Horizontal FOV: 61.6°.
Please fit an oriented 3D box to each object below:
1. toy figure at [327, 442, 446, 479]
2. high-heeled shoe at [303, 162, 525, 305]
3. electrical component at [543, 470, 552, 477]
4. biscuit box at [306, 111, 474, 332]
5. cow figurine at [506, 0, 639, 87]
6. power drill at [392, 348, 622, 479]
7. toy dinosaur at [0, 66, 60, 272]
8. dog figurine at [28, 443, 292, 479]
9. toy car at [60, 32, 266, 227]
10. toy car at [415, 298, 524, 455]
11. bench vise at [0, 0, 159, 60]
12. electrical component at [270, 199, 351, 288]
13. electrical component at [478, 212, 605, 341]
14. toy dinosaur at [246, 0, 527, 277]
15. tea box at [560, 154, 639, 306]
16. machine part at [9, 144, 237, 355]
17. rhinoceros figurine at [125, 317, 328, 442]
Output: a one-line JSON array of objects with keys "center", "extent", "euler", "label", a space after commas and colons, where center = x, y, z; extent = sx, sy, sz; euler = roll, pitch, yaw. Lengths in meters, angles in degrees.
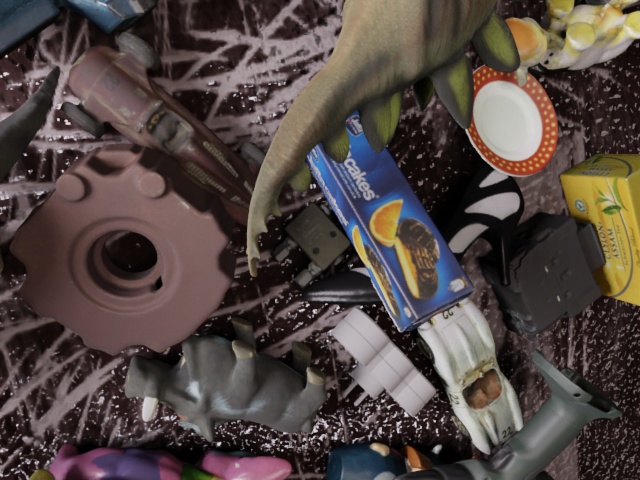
[{"center": [0.083, 0.262, 0.604], "extent": [0.154, 0.058, 0.064], "euler": [13, 133, -23], "label": "toy figure"}, {"center": [0.099, -0.010, 0.560], "extent": [0.249, 0.086, 0.145], "euler": [-5, 80, -11], "label": "high-heeled shoe"}, {"center": [0.246, 0.328, 0.681], "extent": [0.102, 0.045, 0.078], "euler": [-56, 140, -1], "label": "electrical component"}, {"center": [0.055, -0.021, 0.491], "extent": [0.063, 0.059, 0.203], "euler": [-25, 73, -13], "label": "biscuit box"}, {"center": [0.249, -0.210, 0.570], "extent": [0.167, 0.098, 0.068], "euler": [-14, 79, -8], "label": "cow figurine"}, {"center": [0.205, 0.221, 0.565], "extent": [0.232, 0.086, 0.207], "euler": [26, 97, -30], "label": "power drill"}, {"center": [-0.305, 0.039, 0.351], "extent": [0.131, 0.192, 0.404], "euler": [29, 90, -24], "label": "toy dinosaur"}, {"center": [-0.133, 0.241, 0.461], "extent": [0.219, 0.191, 0.108], "euler": [1, 93, -5], "label": "dog figurine"}, {"center": [-0.124, -0.086, 0.471], "extent": [0.202, 0.053, 0.089], "euler": [42, 81, -20], "label": "toy car"}, {"center": [0.173, 0.154, 0.615], "extent": [0.073, 0.056, 0.201], "euler": [-31, 109, -13], "label": "toy car"}, {"center": [-0.229, -0.242, 0.369], "extent": [0.223, 0.129, 0.240], "euler": [-40, 117, -8], "label": "bench vise"}, {"center": [-0.001, -0.002, 0.536], "extent": [0.094, 0.021, 0.063], "euler": [-45, 93, -9], "label": "electrical component"}, {"center": [0.266, 0.035, 0.630], "extent": [0.134, 0.058, 0.114], "euler": [-34, 111, -11], "label": "electrical component"}, {"center": [0.075, -0.181, 0.426], "extent": [0.471, 0.105, 0.198], "euler": [-45, 125, -15], "label": "toy dinosaur"}, {"center": [0.361, -0.013, 0.634], "extent": [0.068, 0.098, 0.169], "euler": [-29, 106, -14], "label": "tea box"}, {"center": [-0.158, 0.013, 0.449], "extent": [0.179, 0.056, 0.179], "euler": [-3, 114, -7], "label": "machine part"}, {"center": [-0.086, 0.137, 0.516], "extent": [0.190, 0.073, 0.112], "euler": [18, 103, -24], "label": "rhinoceros figurine"}]
